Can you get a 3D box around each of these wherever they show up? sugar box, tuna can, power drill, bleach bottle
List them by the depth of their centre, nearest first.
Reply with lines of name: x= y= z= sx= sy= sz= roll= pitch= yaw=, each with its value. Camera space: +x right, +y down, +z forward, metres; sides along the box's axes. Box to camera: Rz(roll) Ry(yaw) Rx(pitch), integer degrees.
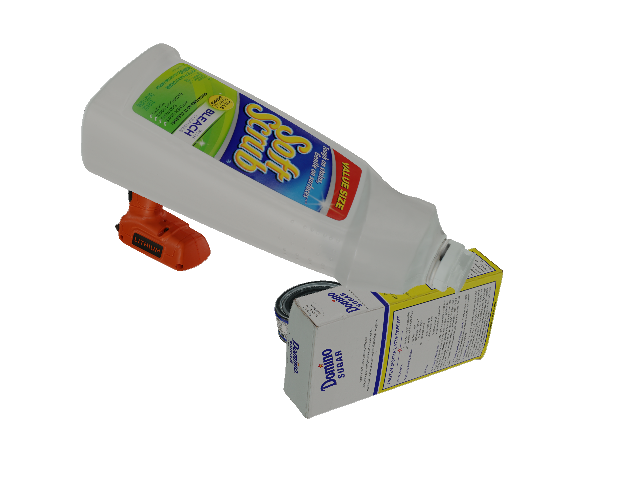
bleach bottle: x=-0.020 y=-0.036 z=0.667 sx=0.251 sy=0.068 sz=0.102 roll=25 pitch=44 yaw=13
sugar box: x=0.057 y=0.071 z=0.846 sx=0.176 sy=0.093 sz=0.048 roll=-12 pitch=36 yaw=-26
power drill: x=-0.151 y=-0.065 z=1.113 sx=0.185 sy=0.188 sz=0.057 roll=26 pitch=35 yaw=30
tuna can: x=-0.005 y=0.076 z=1.115 sx=0.086 sy=0.034 sz=0.086 roll=-7 pitch=27 yaw=3
